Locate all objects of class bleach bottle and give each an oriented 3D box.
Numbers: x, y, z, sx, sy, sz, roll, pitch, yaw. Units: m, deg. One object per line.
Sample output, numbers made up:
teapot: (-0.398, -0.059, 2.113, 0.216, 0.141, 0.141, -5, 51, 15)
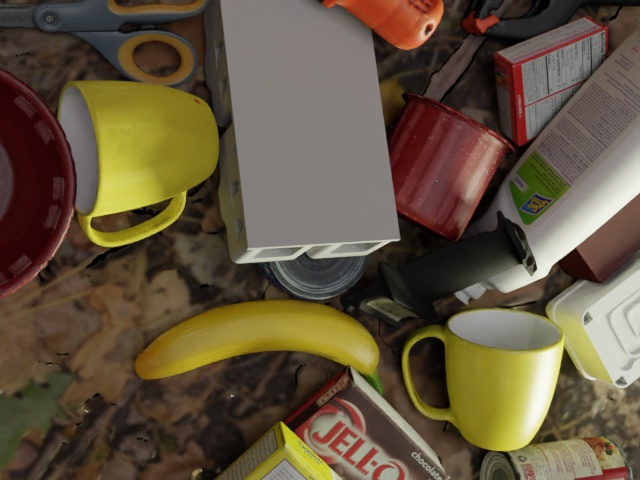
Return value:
bleach bottle: (0.189, -0.051, 0.807, 0.251, 0.103, 0.068, -45, 123, 13)

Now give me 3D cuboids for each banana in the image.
banana: (-0.034, 0.077, 0.783, 0.197, 0.037, 0.069, 8, 92, -20)

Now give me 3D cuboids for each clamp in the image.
clamp: (0.192, -0.200, 0.834, 0.171, 0.039, 0.120, -40, 102, -5)

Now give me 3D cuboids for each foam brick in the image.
foam brick: (0.224, -0.011, 0.856, 0.078, 0.051, 0.053, -40, 107, -11)

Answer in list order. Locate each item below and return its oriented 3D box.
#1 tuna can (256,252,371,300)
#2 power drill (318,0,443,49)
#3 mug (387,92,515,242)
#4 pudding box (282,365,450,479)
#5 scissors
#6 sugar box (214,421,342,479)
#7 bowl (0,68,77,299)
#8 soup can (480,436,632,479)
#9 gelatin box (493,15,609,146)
tuna can: (-0.005, 0.001, 0.787, 0.086, 0.034, 0.086, -2, 96, -20)
power drill: (0.027, -0.245, 0.730, 0.184, 0.057, 0.187, 36, 61, -19)
mug: (0.089, -0.048, 0.795, 0.117, 0.093, 0.081, 27, 91, -56)
pudding box: (0.026, 0.162, 0.798, 0.090, 0.039, 0.113, -41, 109, 11)
scissors: (-0.170, -0.135, 0.724, 0.201, 0.016, 0.096, -14, 122, -2)
sugar box: (-0.061, 0.222, 0.763, 0.176, 0.048, 0.093, -41, 107, 7)
bowl: (-0.242, -0.037, 0.690, 0.162, 0.055, 0.162, -2, 96, -19)
soup can: (0.188, 0.196, 0.855, 0.102, 0.069, 0.068, -2, 96, -19)
gelatin box: (0.180, -0.124, 0.827, 0.089, 0.030, 0.073, -24, 129, -14)
